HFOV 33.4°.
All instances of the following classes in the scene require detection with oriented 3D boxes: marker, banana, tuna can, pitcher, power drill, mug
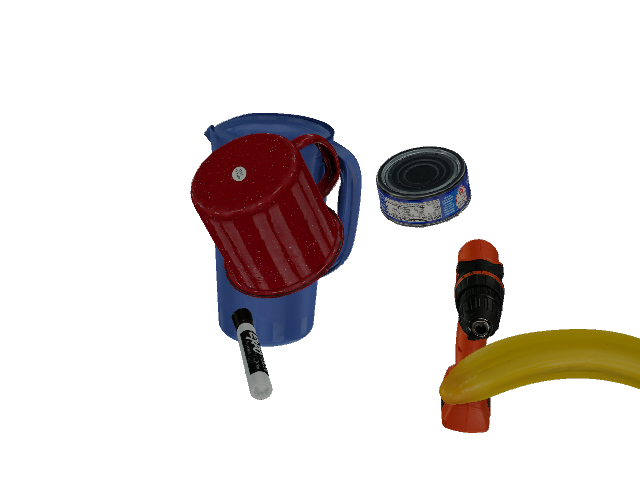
[{"bbox_3d":[-0.061,0.095,0.929,0.020,0.020,0.121,0,29,-13],"label":"marker"},{"bbox_3d":[0.182,0.094,0.791,0.197,0.037,0.069,2,32,-5],"label":"banana"},{"bbox_3d":[0.095,-0.051,0.987,0.086,0.034,0.086,-9,36,7],"label":"tuna can"},{"bbox_3d":[-0.047,-0.010,1.162,0.144,0.243,0.149,-4,22,-17],"label":"pitcher"},{"bbox_3d":[0.167,0.112,1.163,0.057,0.188,0.184,7,25,7],"label":"power drill"},{"bbox_3d":[-0.031,-0.028,0.750,0.117,0.081,0.093,-43,46,-17],"label":"mug"}]
